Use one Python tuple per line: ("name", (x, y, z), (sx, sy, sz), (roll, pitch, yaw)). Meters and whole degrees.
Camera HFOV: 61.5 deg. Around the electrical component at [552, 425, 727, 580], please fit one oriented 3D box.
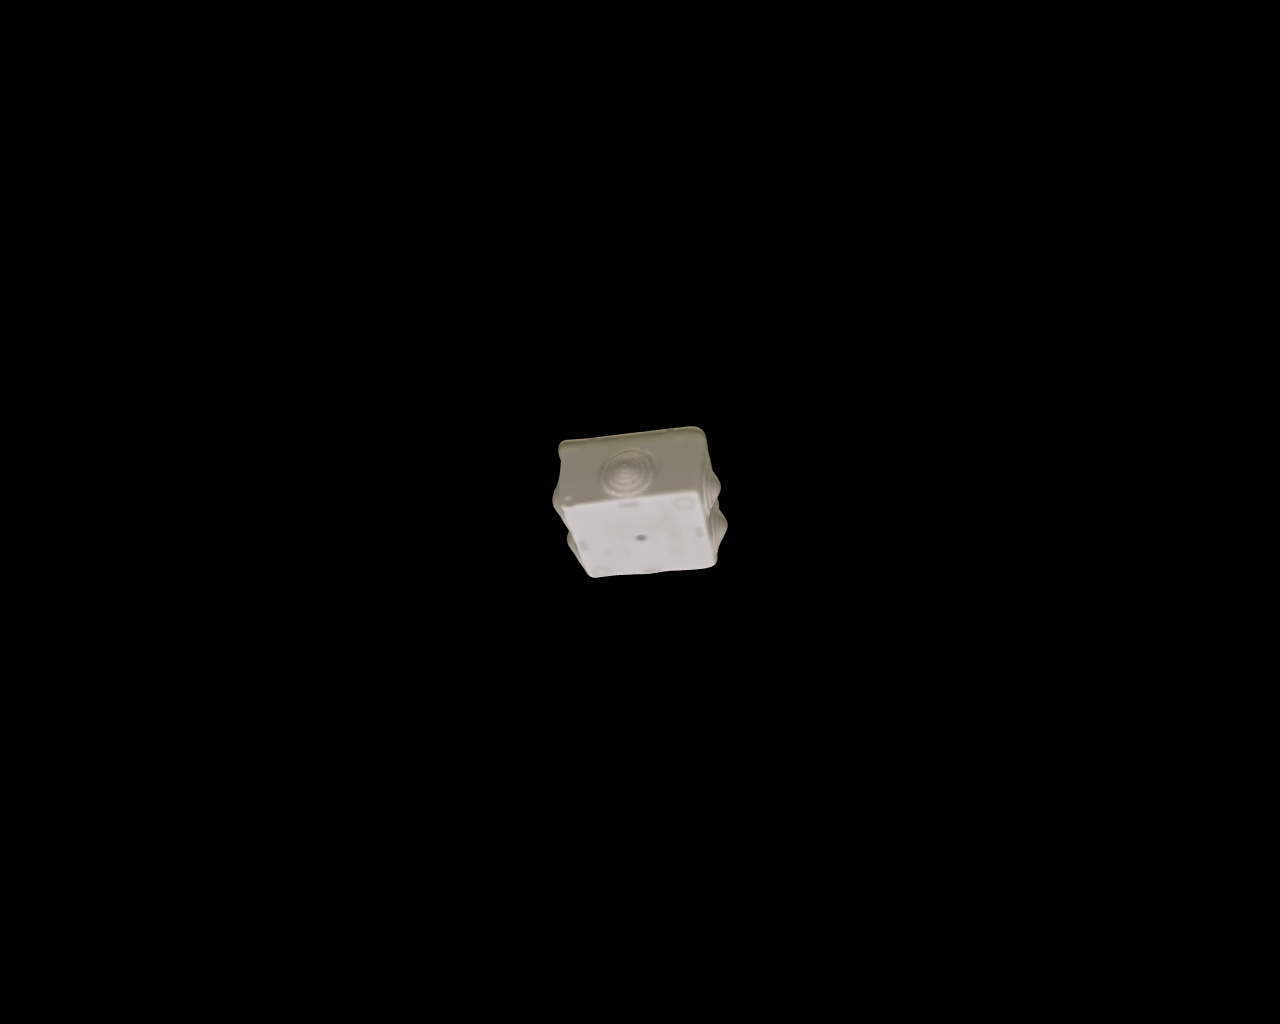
("electrical component", (0.001, -0.003, 0.650), (0.100, 0.048, 0.099), (-6, -36, 8))
